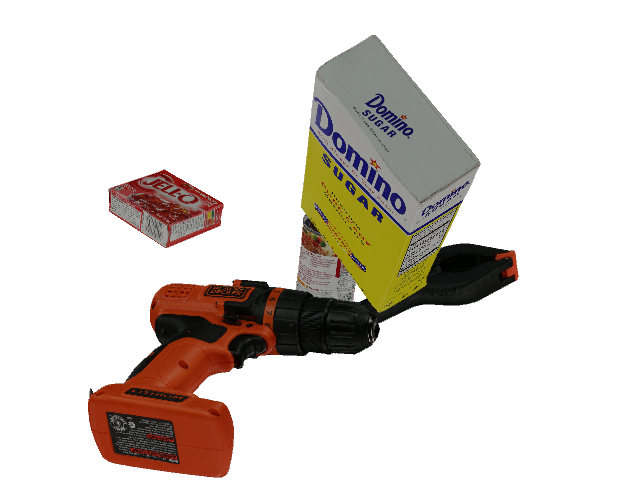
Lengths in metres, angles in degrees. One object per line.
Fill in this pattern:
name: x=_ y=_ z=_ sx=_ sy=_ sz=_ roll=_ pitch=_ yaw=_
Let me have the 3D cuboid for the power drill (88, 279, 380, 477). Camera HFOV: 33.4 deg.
power drill: x=-0.065 y=0.092 z=0.770 sx=0.185 sy=0.057 sz=0.187 roll=2 pitch=25 yaw=20

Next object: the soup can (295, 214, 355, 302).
soup can: x=0.009 y=0.025 z=1.194 sx=0.068 sy=0.102 sz=0.068 roll=5 pitch=27 yaw=-3

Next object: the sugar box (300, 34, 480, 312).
sugar box: x=0.032 y=-0.030 z=0.612 sx=0.048 sy=0.093 sz=0.176 roll=-33 pitch=-17 yaw=-13

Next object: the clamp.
clamp: x=0.094 y=0.041 z=0.982 sx=0.172 sy=0.039 sz=0.120 roll=-7 pitch=37 yaw=18

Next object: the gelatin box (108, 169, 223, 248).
gelatin box: x=-0.152 y=-0.033 z=1.044 sx=0.089 sy=0.030 sz=0.073 roll=30 pitch=36 yaw=31
